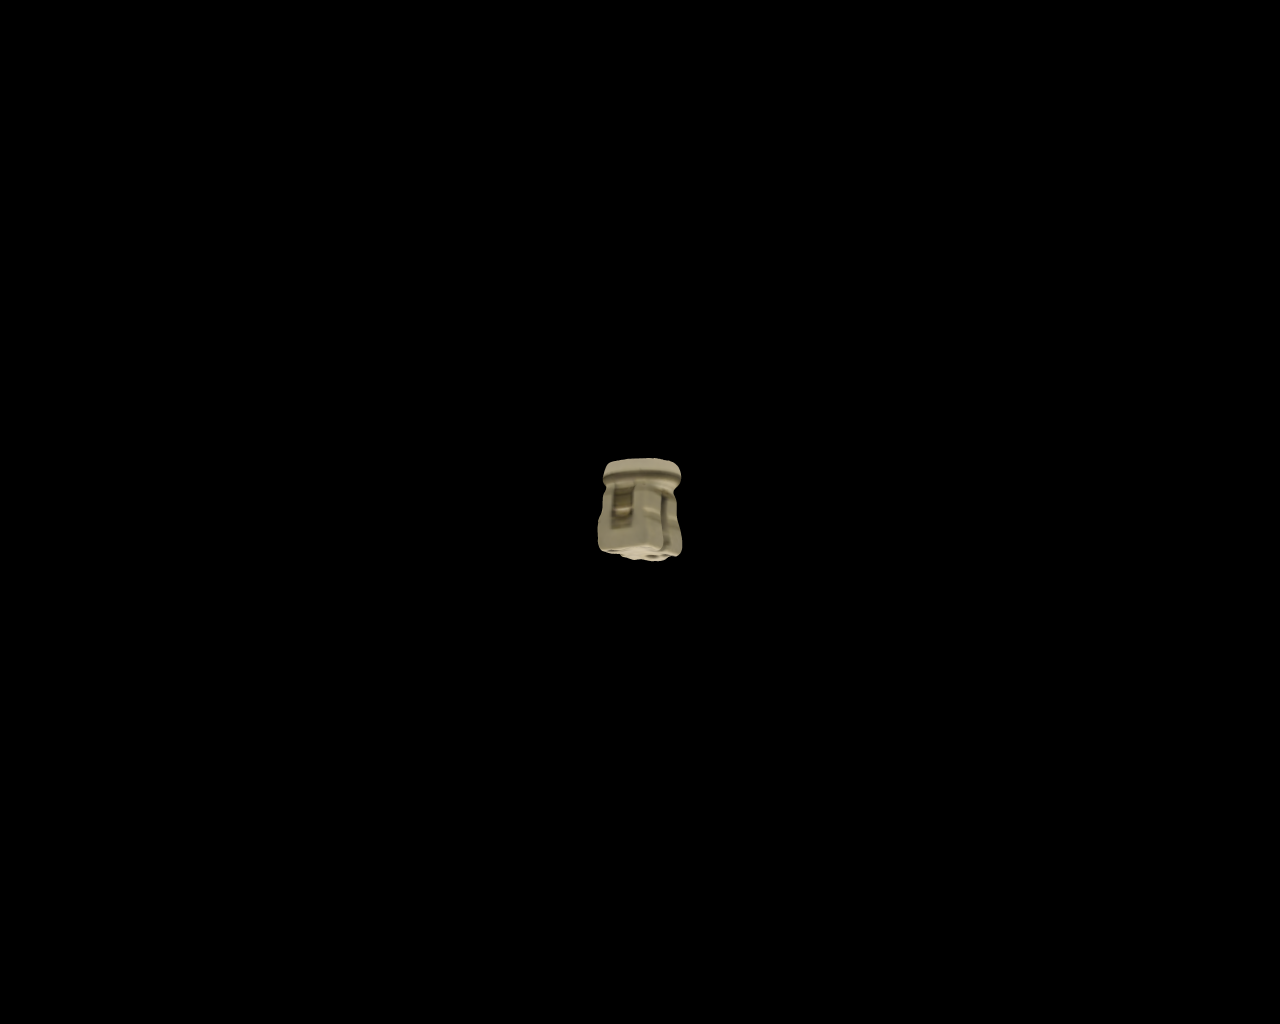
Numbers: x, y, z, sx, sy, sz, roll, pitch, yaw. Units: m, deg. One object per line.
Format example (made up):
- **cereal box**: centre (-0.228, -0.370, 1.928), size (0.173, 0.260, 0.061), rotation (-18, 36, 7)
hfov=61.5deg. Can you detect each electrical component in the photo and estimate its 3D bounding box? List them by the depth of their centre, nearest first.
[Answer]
- **electrical component**: centre (0.001, -0.003, 0.650), size (0.048, 0.055, 0.066), rotation (-6, -13, 27)
